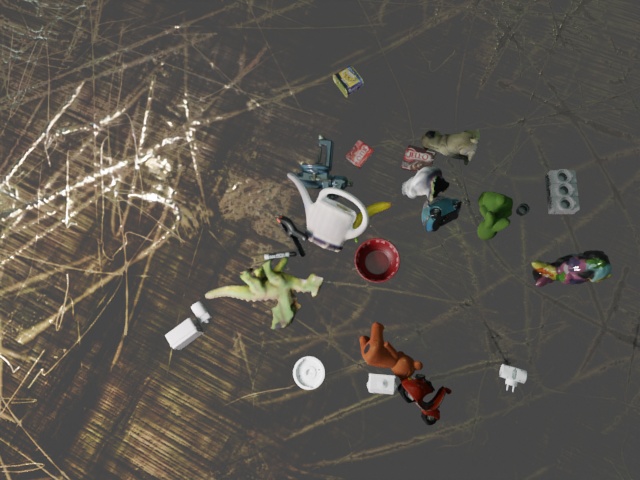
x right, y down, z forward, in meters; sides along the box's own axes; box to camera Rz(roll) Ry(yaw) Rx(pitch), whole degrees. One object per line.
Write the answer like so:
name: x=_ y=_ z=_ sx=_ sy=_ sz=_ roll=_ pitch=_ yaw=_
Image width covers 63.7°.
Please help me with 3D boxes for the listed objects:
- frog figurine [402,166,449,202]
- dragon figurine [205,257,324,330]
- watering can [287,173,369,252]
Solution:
frog figurine: x=0.366 y=-0.211 z=1.872 sx=0.160 sy=0.139 sz=0.120 roll=19 pitch=-23 yaw=45
dragon figurine: x=-0.181 y=0.205 z=1.843 sx=0.410 sy=0.244 sz=0.121 roll=-27 pitch=-7 yaw=0
watering can: x=0.006 y=-0.094 z=1.868 sx=0.349 sy=0.222 sz=0.104 roll=26 pitch=12 yaw=14
